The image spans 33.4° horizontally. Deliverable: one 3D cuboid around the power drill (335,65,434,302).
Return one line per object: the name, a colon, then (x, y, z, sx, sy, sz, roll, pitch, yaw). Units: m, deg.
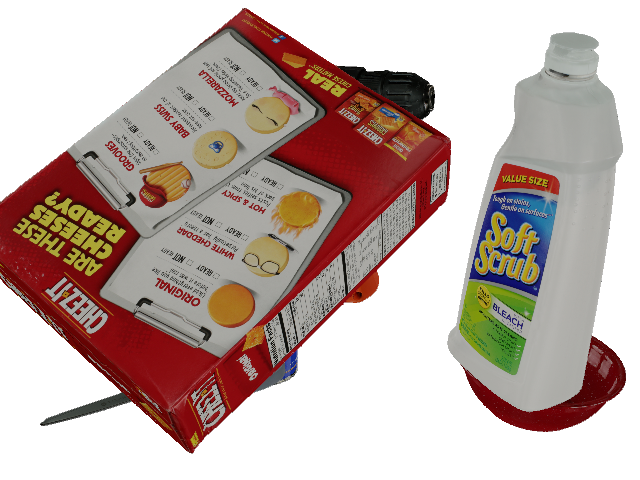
power drill: (0.004, -0.046, 0.852, 0.185, 0.188, 0.057, 3, 19, 22)

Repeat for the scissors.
scissors: (-0.131, 0.109, 0.888, 0.201, 0.016, 0.096, -7, 31, -12)

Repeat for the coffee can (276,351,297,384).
coffee can: (-0.075, 0.085, 1.249, 0.103, 0.140, 0.103, 2, 20, -1)

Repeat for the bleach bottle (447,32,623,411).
bleach bottle: (0.142, -0.014, 0.696, 0.068, 0.251, 0.103, -16, 36, -26)

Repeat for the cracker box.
cracker box: (-0.056, -0.014, 0.600, 0.164, 0.213, 0.072, 37, -22, 25)

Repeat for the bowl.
bowl: (0.206, 0.134, 1.022, 0.162, 0.055, 0.162, 4, 26, -2)
